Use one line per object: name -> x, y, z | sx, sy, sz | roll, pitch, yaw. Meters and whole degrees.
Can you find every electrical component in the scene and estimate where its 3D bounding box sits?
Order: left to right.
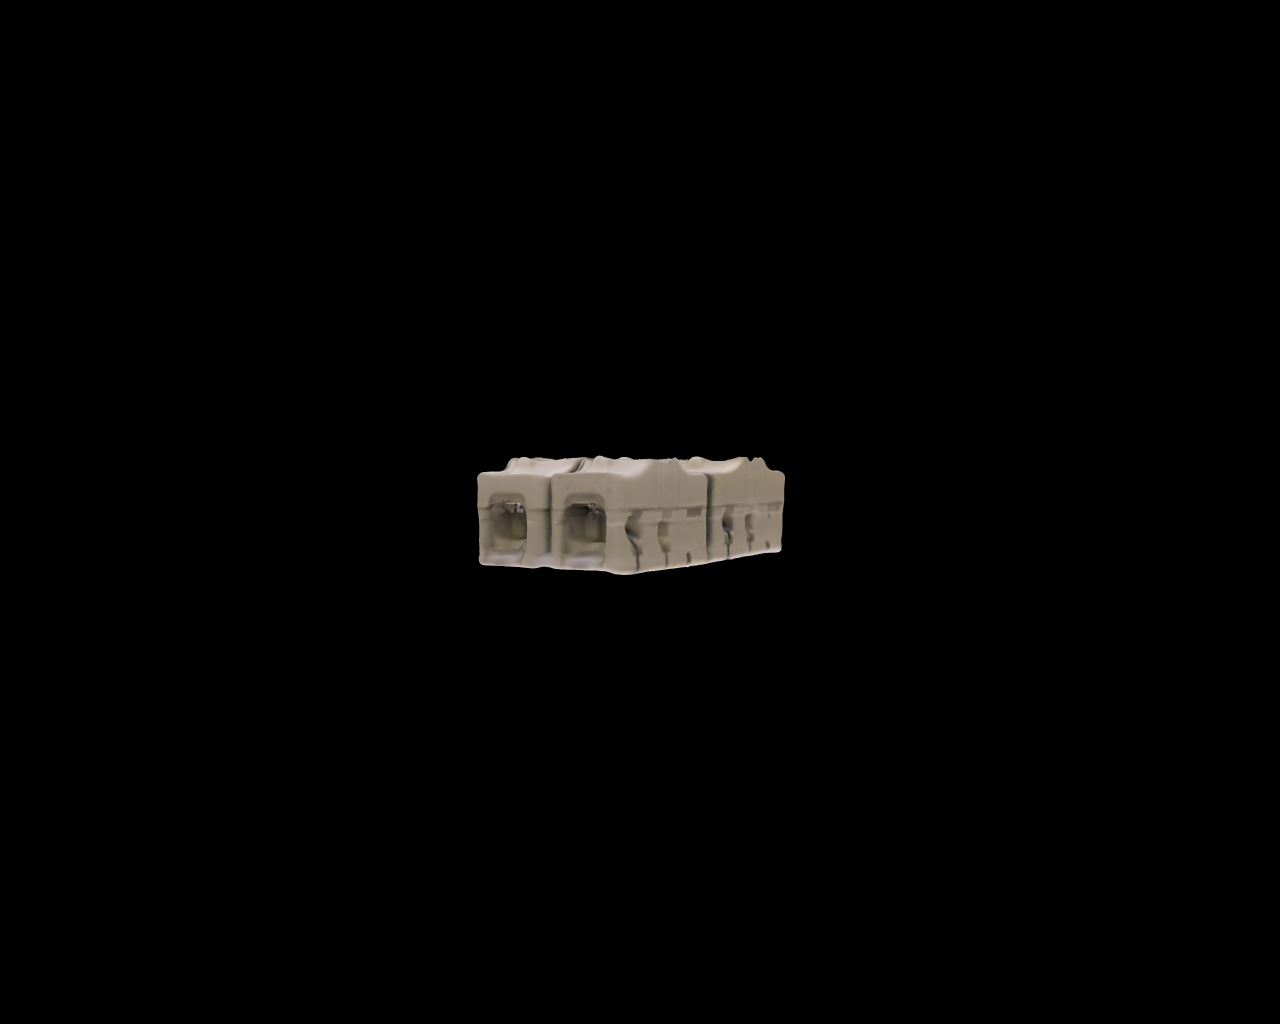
electrical component -> 0.001, -0.003, 0.650 | 0.105, 0.060, 0.186 | 2, 3, 36
